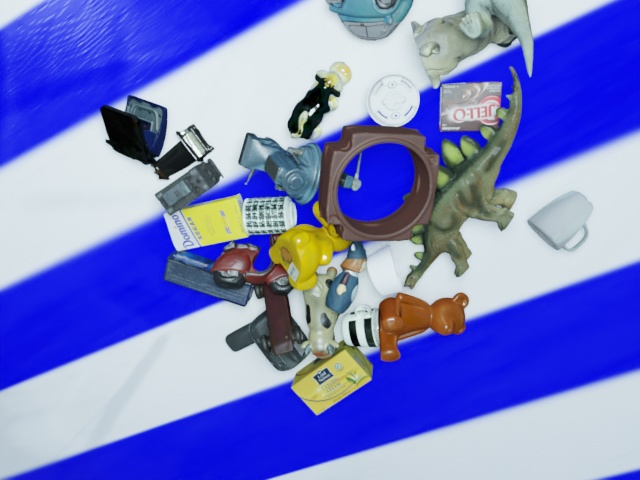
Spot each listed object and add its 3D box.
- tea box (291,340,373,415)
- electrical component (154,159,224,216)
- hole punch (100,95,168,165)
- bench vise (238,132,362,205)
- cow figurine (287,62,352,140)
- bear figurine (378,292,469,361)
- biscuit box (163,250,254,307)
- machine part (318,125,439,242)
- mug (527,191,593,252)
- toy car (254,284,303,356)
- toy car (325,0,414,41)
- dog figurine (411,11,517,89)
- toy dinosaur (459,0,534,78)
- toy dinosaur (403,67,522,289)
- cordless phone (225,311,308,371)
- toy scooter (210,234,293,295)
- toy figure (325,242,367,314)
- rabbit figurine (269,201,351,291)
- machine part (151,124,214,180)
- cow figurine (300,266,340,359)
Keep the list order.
[{"bbox_3d":[0.029,0.315,1.246,0.169,0.068,0.098,-40,99,19],"label":"tea box"},{"bbox_3d":[-0.274,-0.109,1.119,0.115,0.134,0.058,-33,101,15],"label":"electrical component"},{"bbox_3d":[-0.380,-0.232,1.120,0.142,0.092,0.115,21,134,18],"label":"hole punch"},{"bbox_3d":[-0.034,-0.139,1.068,0.240,0.224,0.128,9,102,-28],"label":"bench vise"},{"bbox_3d":[-0.004,-0.271,1.043,0.068,0.098,0.167,35,110,3],"label":"cow figurine"},{"bbox_3d":[0.222,0.178,1.131,0.196,0.132,0.120,4,119,1],"label":"bear figurine"},{"bbox_3d":[-0.249,0.084,1.218,0.203,0.059,0.062,18,111,2],"label":"biscuit box"},{"bbox_3d":[0.103,-0.099,0.963,0.201,0.087,0.201,0,111,-12],"label":"machine part"},{"bbox_3d":[0.485,-0.036,1.052,0.109,0.081,0.107,43,100,-1],"label":"mug"},{"bbox_3d":[-0.089,0.158,1.159,0.089,0.202,0.053,-16,143,2],"label":"toy car"},{"bbox_3d":[0.095,-0.417,0.979,0.162,0.109,0.102,3,127,17],"label":"toy car"},{"bbox_3d":[0.267,-0.361,0.936,0.191,0.172,0.121,-18,115,21],"label":"dog figurine"},{"bbox_3d":[0.266,-0.454,0.875,0.131,0.192,0.404,-23,97,56],"label":"toy dinosaur"},{"bbox_3d":[0.280,-0.091,1.045,0.198,0.105,0.471,31,115,-1],"label":"toy dinosaur"},{"bbox_3d":[-0.129,0.248,1.255,0.184,0.089,0.146,-28,103,28],"label":"cordless phone"},{"bbox_3d":[-0.138,0.043,1.157,0.184,0.075,0.135,7,70,-3],"label":"toy scooter"},{"bbox_3d":[0.060,0.074,1.110,0.058,0.064,0.154,24,89,-19],"label":"toy figure"},{"bbox_3d":[-0.002,-0.003,1.102,0.122,0.173,0.162,48,139,31],"label":"rabbit figurine"},{"bbox_3d":[-0.300,-0.182,1.152,0.139,0.039,0.084,-36,108,16],"label":"machine part"},{"bbox_3d":[0.004,0.168,1.171,0.086,0.127,0.194,-1,106,13],"label":"cow figurine"}]
